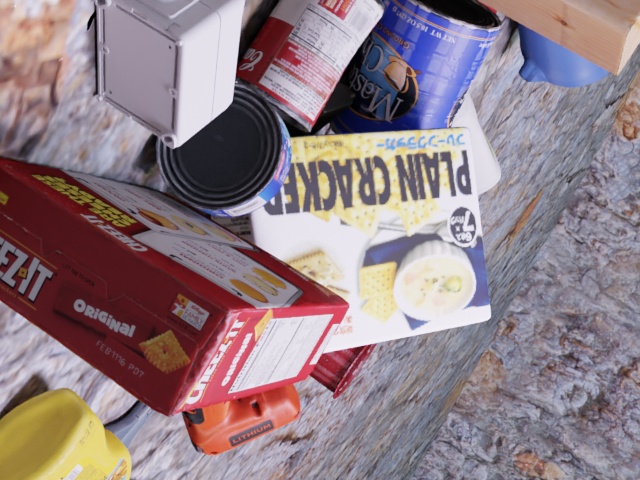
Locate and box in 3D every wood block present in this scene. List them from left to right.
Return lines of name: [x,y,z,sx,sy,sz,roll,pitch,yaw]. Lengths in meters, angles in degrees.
wood block: [0.171,-0.229,0.843,0.090,0.206,0.090,-56,164,-4]

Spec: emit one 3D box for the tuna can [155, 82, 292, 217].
tuna can: [-0.062,-0.059,0.703,0.086,0.086,0.033,-57,165,-1]

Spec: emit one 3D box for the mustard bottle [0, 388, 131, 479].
mustard bottle: [-0.191,0.180,0.805,0.096,0.058,0.191,-44,157,-15]

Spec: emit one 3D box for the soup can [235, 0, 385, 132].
soup can: [-0.009,-0.136,0.745,0.102,0.068,0.068,-57,164,0]

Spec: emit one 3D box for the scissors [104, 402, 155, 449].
scissors: [-0.162,0.150,0.929,0.201,0.016,0.096,-54,163,-11]

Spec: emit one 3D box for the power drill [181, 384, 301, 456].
power drill: [-0.066,0.107,0.909,0.184,0.057,0.187,-21,147,-5]

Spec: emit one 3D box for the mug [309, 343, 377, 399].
mug: [0.015,0.125,1.266,0.093,0.081,0.117,-59,168,17]

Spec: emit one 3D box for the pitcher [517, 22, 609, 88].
pitcher: [0.295,-0.285,1.241,0.242,0.145,0.149,34,61,-71]

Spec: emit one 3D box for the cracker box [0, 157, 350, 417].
cracker box: [-0.092,0.027,0.637,0.072,0.164,0.213,-61,163,7]

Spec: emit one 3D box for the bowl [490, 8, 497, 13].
bowl: [0.127,-0.217,1.008,0.162,0.055,0.162,-51,163,-23]

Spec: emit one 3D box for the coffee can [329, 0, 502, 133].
coffee can: [0.080,-0.144,0.922,0.102,0.103,0.140,-30,149,-57]

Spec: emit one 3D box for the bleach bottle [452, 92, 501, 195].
bleach bottle: [0.146,-0.122,1.159,0.068,0.102,0.250,-26,165,7]
